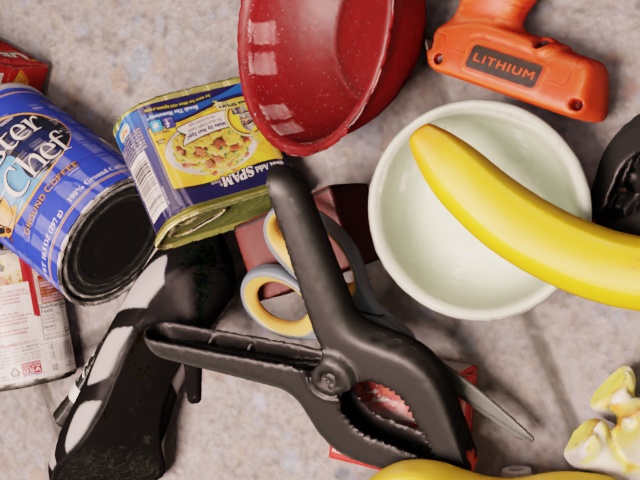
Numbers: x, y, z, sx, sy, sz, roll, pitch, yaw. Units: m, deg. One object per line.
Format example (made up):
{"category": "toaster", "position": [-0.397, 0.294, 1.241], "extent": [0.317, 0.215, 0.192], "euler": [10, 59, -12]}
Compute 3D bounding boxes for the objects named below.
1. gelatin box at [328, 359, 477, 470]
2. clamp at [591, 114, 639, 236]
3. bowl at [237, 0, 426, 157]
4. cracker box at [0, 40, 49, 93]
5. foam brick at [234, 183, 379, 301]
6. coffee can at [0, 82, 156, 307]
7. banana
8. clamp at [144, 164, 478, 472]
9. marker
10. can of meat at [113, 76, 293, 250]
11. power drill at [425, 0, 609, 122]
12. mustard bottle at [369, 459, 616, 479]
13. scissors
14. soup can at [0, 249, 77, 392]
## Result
{"category": "gelatin box", "position": [0.052, 0.109, 0.669], "extent": [0.089, 0.030, 0.073], "euler": [9, 100, 29]}
{"category": "clamp", "position": [0.191, -0.059, 0.550], "extent": [0.172, 0.039, 0.120], "euler": [-46, 35, 43]}
{"category": "bowl", "position": [0.013, -0.129, 0.633], "extent": [0.162, 0.055, 0.162], "euler": [-2, 87, 55]}
{"category": "cracker box", "position": [-0.327, -0.103, 0.843], "extent": [0.214, 0.072, 0.164], "euler": [28, 109, 24]}
{"category": "foam brick", "position": [-0.004, 0.001, 0.678], "extent": [0.078, 0.052, 0.051], "euler": [-22, 84, 31]}
{"category": "coffee can", "position": [-0.185, -0.033, 0.745], "extent": [0.140, 0.102, 0.103], "euler": [34, 111, 26]}
{"category": "banana", "position": [0.134, -0.005, 0.539], "extent": [0.198, 0.037, 0.070], "euler": [16, 104, 19]}
{"category": "clamp", "position": [0.011, 0.063, 0.614], "extent": [0.210, 0.036, 0.165], "euler": [34, 126, 3]}
{"category": "marker", "position": [-0.167, 0.097, 0.800], "extent": [0.020, 0.020, 0.121], "euler": [44, 114, 19]}
{"category": "can of meat", "position": [-0.072, -0.051, 0.684], "extent": [0.084, 0.101, 0.058], "euler": [65, 150, 11]}
{"category": "power drill", "position": [0.147, -0.162, 0.573], "extent": [0.185, 0.057, 0.188], "euler": [24, 103, 30]}
{"category": "mustard bottle", "position": [0.072, 0.171, 0.592], "extent": [0.192, 0.058, 0.096], "euler": [0, 104, 29]}
{"category": "scissors", "position": [0.029, 0.065, 0.641], "extent": [0.202, 0.016, 0.096], "euler": [50, 123, -1]}
{"category": "soup can", "position": [-0.225, 0.057, 0.801], "extent": [0.069, 0.068, 0.102], "euler": [-10, 91, 30]}
